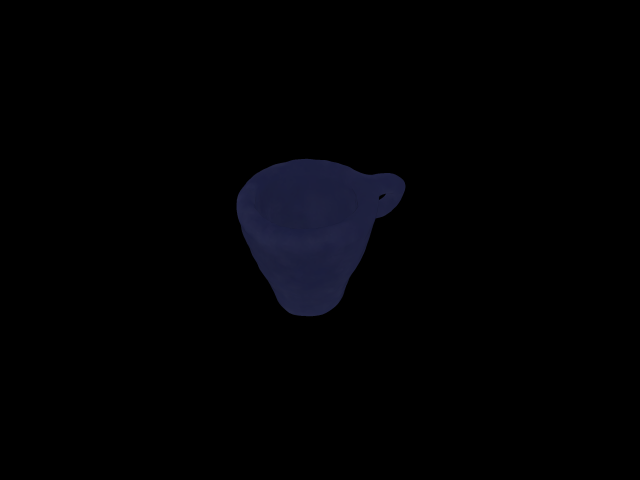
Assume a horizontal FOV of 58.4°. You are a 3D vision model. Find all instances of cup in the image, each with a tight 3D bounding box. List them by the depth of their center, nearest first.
[{"bbox_3d":[0.004,0.001,0.400,0.118,0.095,0.091,-18,44,-19],"label":"cup"}]
